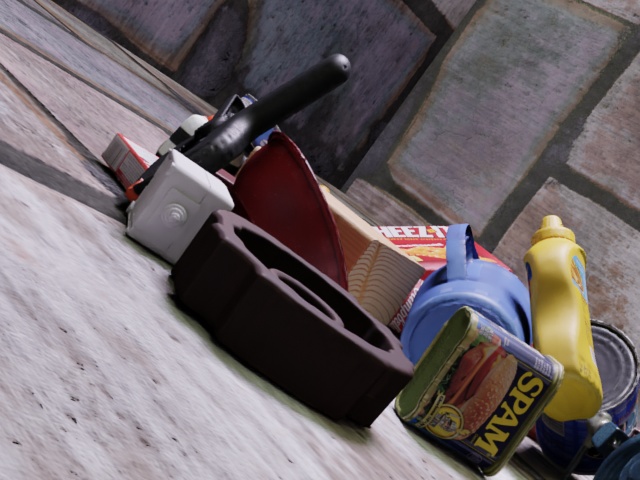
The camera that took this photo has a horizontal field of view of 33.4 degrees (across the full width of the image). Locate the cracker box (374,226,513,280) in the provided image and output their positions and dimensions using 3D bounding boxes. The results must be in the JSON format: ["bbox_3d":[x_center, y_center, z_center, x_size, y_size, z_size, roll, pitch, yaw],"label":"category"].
[{"bbox_3d":[0.133,0.037,1.374,0.164,0.072,0.214,0,15,-12],"label":"cracker box"}]

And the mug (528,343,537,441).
[{"bbox_3d":[0.237,0.167,1.193,0.117,0.081,0.093,36,5,5],"label":"mug"}]

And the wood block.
[{"bbox_3d":[-0.007,0.001,1.050,0.090,0.091,0.206,29,8,-45],"label":"wood block"}]

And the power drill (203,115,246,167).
[{"bbox_3d":[-0.089,-0.071,1.271,0.187,0.057,0.185,37,-12,-13],"label":"power drill"}]

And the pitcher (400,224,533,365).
[{"bbox_3d":[0.140,0.081,1.027,0.149,0.145,0.242,41,9,6],"label":"pitcher"}]

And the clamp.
[{"bbox_3d":[-0.087,-0.084,0.897,0.165,0.209,0.036,-8,-62,57],"label":"clamp"}]

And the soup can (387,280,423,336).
[{"bbox_3d":[0.074,0.057,1.213,0.102,0.068,0.068,35,5,2],"label":"soup can"}]

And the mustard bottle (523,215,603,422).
[{"bbox_3d":[0.217,0.060,0.969,0.096,0.058,0.191,55,31,-50],"label":"mustard bottle"}]

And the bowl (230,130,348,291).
[{"bbox_3d":[-0.035,-0.008,0.904,0.162,0.055,0.162,159,-90,-76],"label":"bowl"}]

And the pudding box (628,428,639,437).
[{"bbox_3d":[0.298,0.224,1.016,0.039,0.090,0.113,36,5,27],"label":"pudding box"}]

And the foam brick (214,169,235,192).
[{"bbox_3d":[-0.105,-0.041,1.018,0.051,0.053,0.078,34,4,-21],"label":"foam brick"}]

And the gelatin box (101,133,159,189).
[{"bbox_3d":[-0.147,-0.051,0.951,0.073,0.030,0.089,32,9,-41],"label":"gelatin box"}]

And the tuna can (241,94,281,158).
[{"bbox_3d":[-0.068,-0.111,1.139,0.086,0.033,0.086,52,-10,13],"label":"tuna can"}]

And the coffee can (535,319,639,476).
[{"bbox_3d":[0.261,0.157,1.050,0.103,0.102,0.140,39,-18,34],"label":"coffee can"}]

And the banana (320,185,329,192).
[{"bbox_3d":[-0.049,-0.065,1.388,0.037,0.069,0.198,-19,31,-28],"label":"banana"}]

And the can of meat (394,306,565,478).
[{"bbox_3d":[0.117,0.111,0.799,0.084,0.102,0.057,33,6,-11],"label":"can of meat"}]
